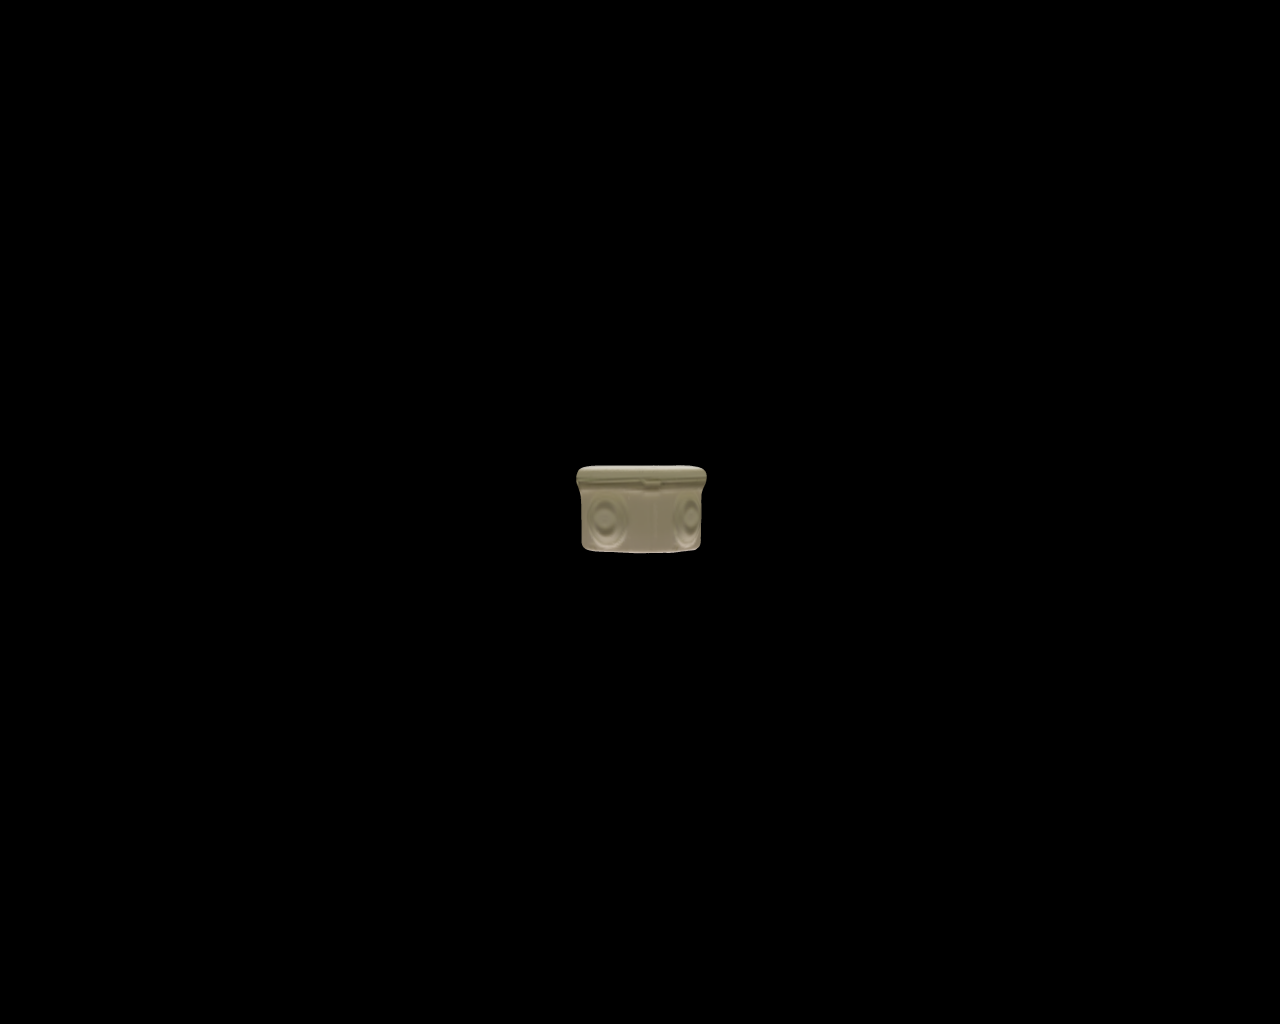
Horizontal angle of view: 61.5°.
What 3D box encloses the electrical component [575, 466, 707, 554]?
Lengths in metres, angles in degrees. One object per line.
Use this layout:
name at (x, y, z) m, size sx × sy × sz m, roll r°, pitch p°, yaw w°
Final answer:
electrical component at (0.001, -0.003, 0.650) m, size 0.080 × 0.051 × 0.080 m, roll 0°, pitch 2°, yaw 0°
